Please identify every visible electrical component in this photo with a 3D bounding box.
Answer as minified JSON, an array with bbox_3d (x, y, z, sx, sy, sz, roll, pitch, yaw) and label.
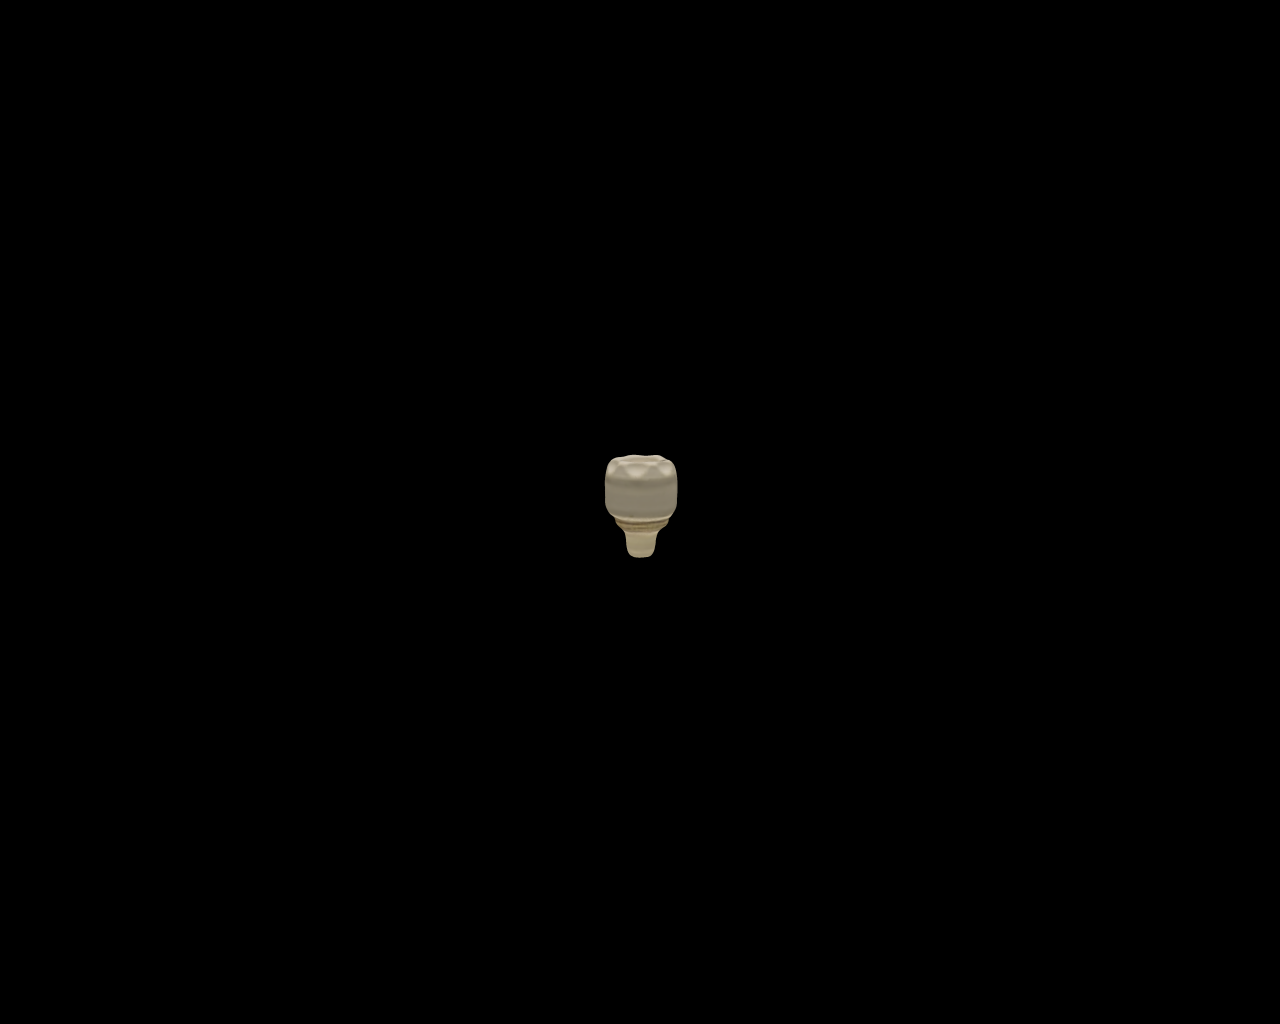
[{"bbox_3d":[0.001,-0.003,0.650,0.043,0.062,0.043,0,11,0],"label":"electrical component"}]
